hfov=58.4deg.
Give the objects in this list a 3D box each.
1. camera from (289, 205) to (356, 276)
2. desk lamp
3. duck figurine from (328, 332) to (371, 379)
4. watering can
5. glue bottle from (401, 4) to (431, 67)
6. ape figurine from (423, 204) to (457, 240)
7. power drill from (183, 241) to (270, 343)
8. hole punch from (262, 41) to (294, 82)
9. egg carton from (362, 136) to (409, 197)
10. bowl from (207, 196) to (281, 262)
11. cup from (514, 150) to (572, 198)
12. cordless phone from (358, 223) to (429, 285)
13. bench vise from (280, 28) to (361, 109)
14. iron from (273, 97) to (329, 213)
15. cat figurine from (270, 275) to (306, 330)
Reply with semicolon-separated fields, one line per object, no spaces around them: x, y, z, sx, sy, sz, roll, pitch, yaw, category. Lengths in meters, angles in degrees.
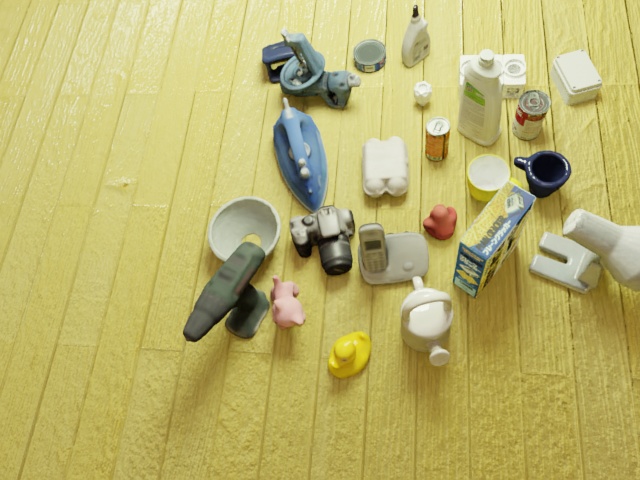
0.011;0.004;1.236;0.143;0.101;0.136;-12;64;3;camera
0.525;0.026;1.085;0.202;0.214;0.118;22;71;18;desk lamp
0.056;0.221;1.139;0.077;0.086;0.105;40;77;23;duck figurine
0.207;0.150;1.088;0.101;0.194;0.172;-33;65;-7;watering can
0.233;-0.504;1.393;0.078;0.173;0.037;-37;65;-8;glue bottle
0.258;-0.046;1.226;0.077;0.092;0.076;-9;65;5;ape figurine
-0.174;0.125;1.150;0.075;0.209;0.230;21;71;18;power drill
-0.099;-0.477;1.478;0.108;0.091;0.101;-13;64;3;hole punch
0.150;-0.167;1.310;0.107;0.069;0.150;-4;65;7;egg carton
-0.162;-0.009;1.284;0.167;0.075;0.167;-3;65;7;bowl
0.469;-0.136;1.233;0.117;0.095;0.092;22;71;18;cup
0.147;0.017;1.163;0.147;0.185;0.094;-10;64;4;cordless phone
-0.008;-0.420;1.367;0.207;0.220;0.121;-3;65;8;bench vise
-0.044;-0.196;1.314;0.118;0.142;0.258;-17;64;1;iron
-0.072;0.132;1.182;0.067;0.118;0.127;-20;64;0;cat figurine
